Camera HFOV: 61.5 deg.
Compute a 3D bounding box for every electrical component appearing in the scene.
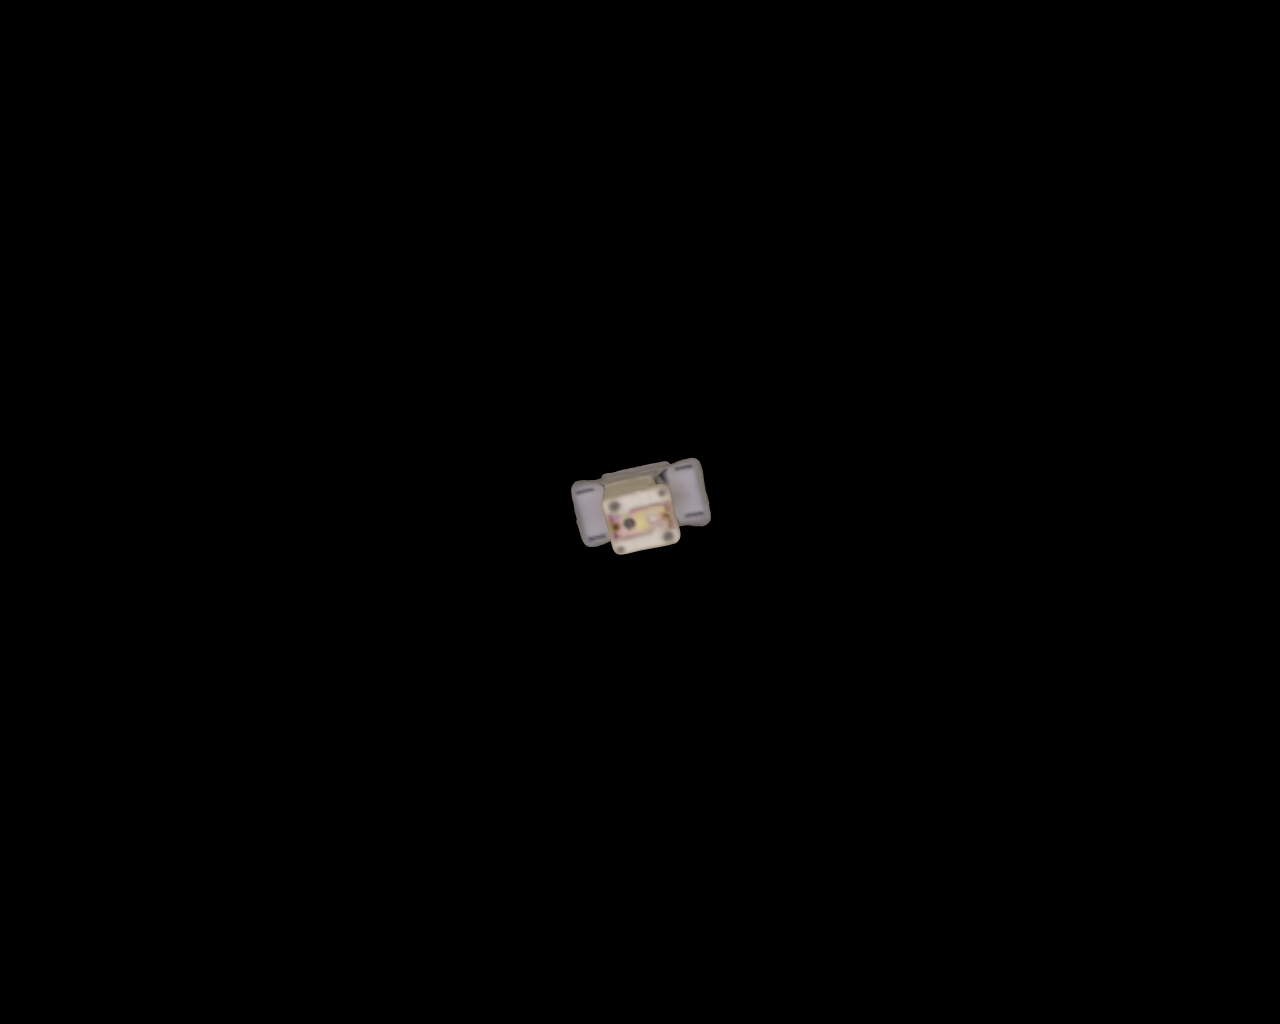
[{"bbox_3d":[0.001,-0.003,0.650,0.081,0.042,0.064,-13,16,4],"label":"electrical component"}]
